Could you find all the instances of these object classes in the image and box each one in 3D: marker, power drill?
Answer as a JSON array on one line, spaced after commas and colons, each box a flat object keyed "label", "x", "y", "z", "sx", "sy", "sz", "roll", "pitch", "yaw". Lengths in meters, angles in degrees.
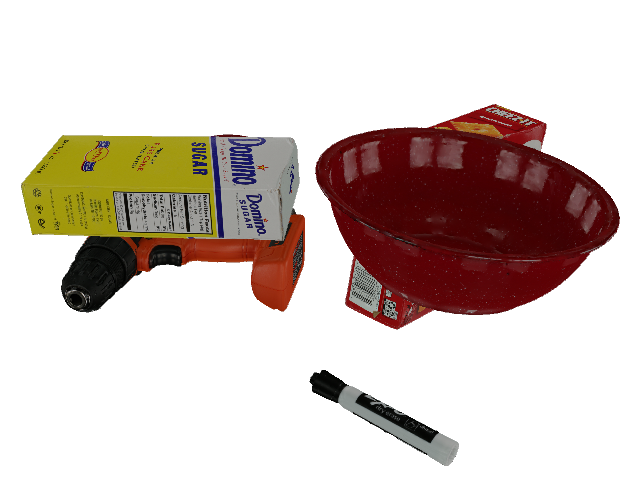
[{"label": "marker", "x": 0.043, "y": 0.126, "z": 0.772, "sx": 0.121, "sy": 0.020, "sz": 0.020, "roll": 26, "pitch": 12, "yaw": 25}, {"label": "power drill", "x": -0.114, "y": 0.015, "z": 0.931, "sx": 0.188, "sy": 0.057, "sz": 0.184, "roll": 8, "pitch": 29, "yaw": 8}]

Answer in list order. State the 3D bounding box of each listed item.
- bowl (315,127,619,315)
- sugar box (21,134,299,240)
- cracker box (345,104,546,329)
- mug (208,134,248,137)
[{"label": "bowl", "x": 0.074, "y": -0.006, "z": 0.577, "sx": 0.162, "sy": 0.055, "sz": 0.162, "roll": 6, "pitch": 27, "yaw": -3}, {"label": "sugar box", "x": -0.107, "y": -0.039, "z": 0.744, "sx": 0.176, "sy": 0.048, "sz": 0.093, "roll": -1, "pitch": 28, "yaw": 7}, {"label": "cracker box", "x": 0.123, "y": -0.027, "z": 1.014, "sx": 0.072, "sy": 0.164, "sz": 0.213, "roll": 26, "pitch": 31, "yaw": 32}, {"label": "mug", "x": -0.111, "y": -0.056, "z": 1.146, "sx": 0.117, "sy": 0.081, "sz": 0.093, "roll": -11, "pitch": 33, "yaw": -18}]
